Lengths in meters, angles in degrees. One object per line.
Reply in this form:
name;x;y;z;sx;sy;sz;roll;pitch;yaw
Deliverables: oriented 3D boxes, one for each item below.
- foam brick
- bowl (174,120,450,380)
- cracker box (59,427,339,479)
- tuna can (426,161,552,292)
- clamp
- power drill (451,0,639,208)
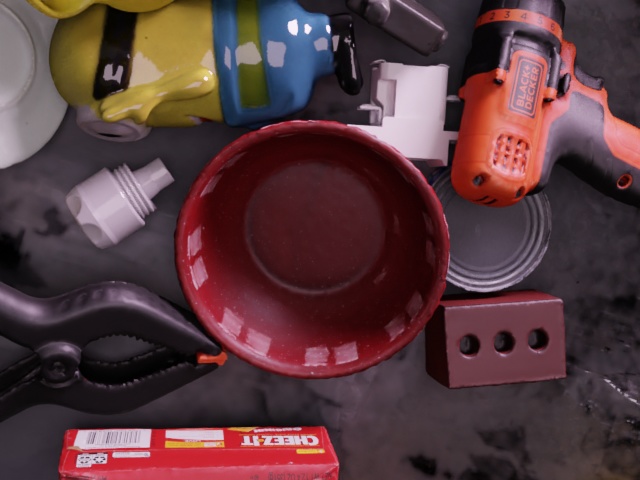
foam brick;0.110;0.062;0.679;0.078;0.051;0.053;-5;96;-7
bowl;-0.004;0.001;0.645;0.162;0.055;0.162;1;109;2
cracker box;-0.076;0.225;0.654;0.164;0.072;0.214;1;100;-8
tuna can;0.101;-0.011;0.680;0.086;0.034;0.086;-1;96;-7
clamp;-0.161;0.058;0.629;0.209;0.036;0.165;-6;126;-11
power drill;0.176;-0.090;0.655;0.187;0.057;0.184;17;79;-16
